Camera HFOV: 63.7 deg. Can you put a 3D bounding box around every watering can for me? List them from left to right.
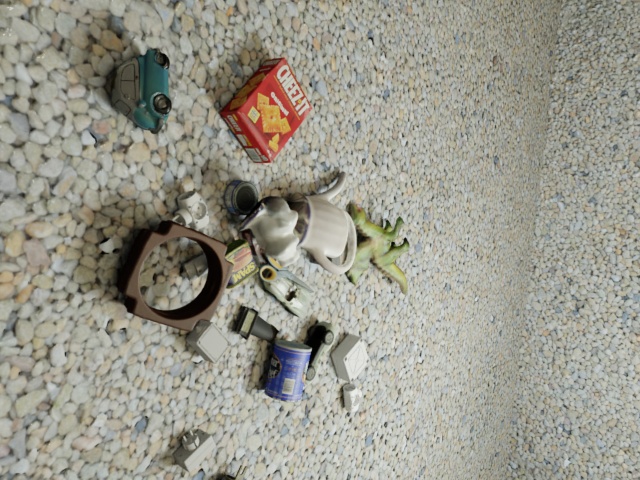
[{"bbox_3d":[0.004,-0.072,1.423,0.223,0.102,0.355,19,53,-32],"label":"watering can"}]

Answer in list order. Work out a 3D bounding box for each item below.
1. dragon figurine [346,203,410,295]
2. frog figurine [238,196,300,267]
[{"bbox_3d":[0.176,0.059,1.687,0.245,0.123,0.403,-26,115,-25],"label":"dragon figurine"},{"bbox_3d":[-0.099,-0.022,1.228,0.158,0.135,0.125,41,27,-13],"label":"frog figurine"}]
